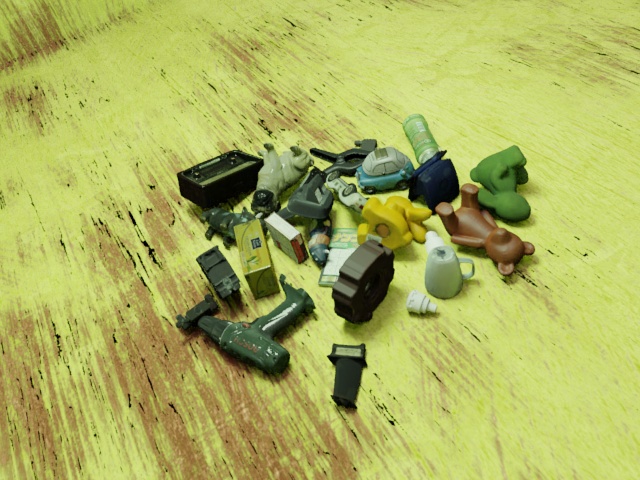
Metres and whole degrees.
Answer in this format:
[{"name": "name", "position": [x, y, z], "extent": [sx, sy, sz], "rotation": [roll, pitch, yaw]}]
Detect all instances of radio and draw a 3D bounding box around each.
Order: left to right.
[{"name": "radio", "position": [-0.273, -0.174, 1.492], "extent": [0.131, 0.073, 0.229], "rotation": [25, 39, 33]}]

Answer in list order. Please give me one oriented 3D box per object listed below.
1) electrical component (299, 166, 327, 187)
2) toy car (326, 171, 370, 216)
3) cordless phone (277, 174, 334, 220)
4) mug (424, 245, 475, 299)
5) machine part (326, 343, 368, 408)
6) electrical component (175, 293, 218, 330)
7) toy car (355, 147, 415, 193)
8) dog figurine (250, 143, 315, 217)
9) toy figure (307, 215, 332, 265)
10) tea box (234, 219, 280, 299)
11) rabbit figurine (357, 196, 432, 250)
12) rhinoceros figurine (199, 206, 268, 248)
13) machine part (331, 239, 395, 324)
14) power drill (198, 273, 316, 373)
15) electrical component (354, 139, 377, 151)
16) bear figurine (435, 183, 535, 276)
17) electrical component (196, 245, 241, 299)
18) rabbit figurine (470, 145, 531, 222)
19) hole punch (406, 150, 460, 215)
[{"name": "electrical component", "position": [-0.032, -0.132, 1.429], "extent": [0.048, 0.119, 0.075], "rotation": [31, 20, -10]}, {"name": "toy car", "position": [0.071, -0.119, 1.365], "extent": [0.056, 0.073, 0.202], "rotation": [-51, 29, 8]}, {"name": "cordless phone", "position": [-0.063, -0.075, 1.341], "extent": [0.184, 0.088, 0.147], "rotation": [-26, 16, 21]}, {"name": "mug", "position": [0.275, 0.062, 1.143], "extent": [0.110, 0.107, 0.081], "rotation": [-7, 48, 11]}, {"name": "machine part", "position": [0.052, 0.263, 1.060], "extent": [0.084, 0.039, 0.139], "rotation": [2, 46, 5]}, {"name": "electrical component", "position": [-0.282, 0.164, 1.221], "extent": [0.102, 0.078, 0.045], "rotation": [-37, 73, -14]}, {"name": "toy car", "position": [0.171, -0.193, 1.417], "extent": [0.162, 0.102, 0.109], "rotation": [-9, 45, 3]}, {"name": "dog figurine", "position": [-0.099, -0.151, 1.456], "extent": [0.172, 0.121, 0.190], "rotation": [3, 82, -8]}, {"name": "toy figure", "position": [-0.002, -0.002, 1.309], "extent": [0.058, 0.064, 0.154], "rotation": [7, 43, 0]}, {"name": "tea box", "position": [-0.151, 0.043, 1.277], "extent": [0.068, 0.098, 0.170], "rotation": [-19, 47, -3]}, {"name": "rabbit figurine", "position": [0.183, -0.056, 1.277], "extent": [0.163, 0.121, 0.173], "rotation": [11, 30, 16]}, {"name": "rhinoceros figurine", "position": [-0.221, -0.039, 1.396], "extent": [0.191, 0.073, 0.112], "rotation": [13, 39, 30]}, {"name": "machine part", "position": [0.095, 0.089, 1.125], "extent": [0.056, 0.179, 0.179], "rotation": [26, 58, 30]}, {"name": "power drill", "position": [-0.127, 0.169, 1.165], "extent": [0.232, 0.085, 0.207], "rotation": [29, 56, 33]}, {"name": "electrical component", "position": [0.141, -0.268, 1.549], "extent": [0.094, 0.021, 0.063], "rotation": [4, 48, 18]}, {"name": "bear figurine", "position": [0.366, -0.019, 1.186], "extent": [0.120, 0.131, 0.196], "rotation": [-36, 43, -13]}, {"name": "electrical component", "position": [-0.236, 0.075, 1.244], "extent": [0.058, 0.115, 0.134], "rotation": [-30, 4, -15]}, {"name": "rabbit figurine", "position": [0.432, -0.118, 1.273], "extent": [0.159, 0.121, 0.170], "rotation": [-14, 60, 6]}, {"name": "hole punch", "position": [0.286, -0.139, 1.332], "extent": [0.142, 0.115, 0.092], "rotation": [-35, 57, -18]}]
